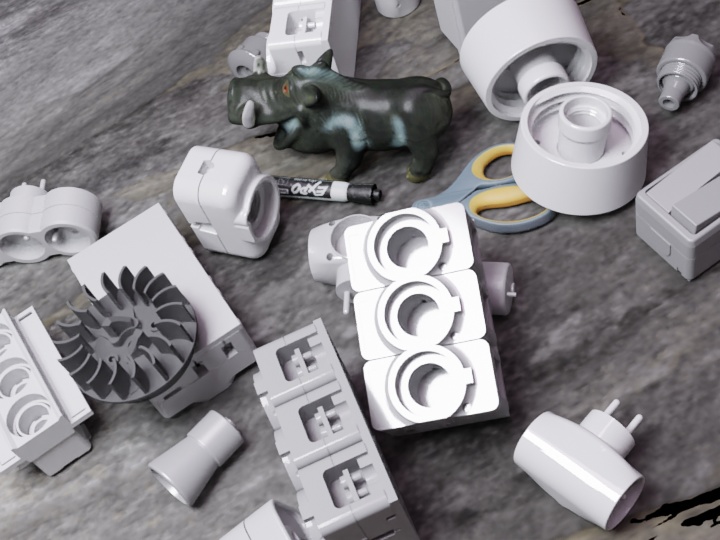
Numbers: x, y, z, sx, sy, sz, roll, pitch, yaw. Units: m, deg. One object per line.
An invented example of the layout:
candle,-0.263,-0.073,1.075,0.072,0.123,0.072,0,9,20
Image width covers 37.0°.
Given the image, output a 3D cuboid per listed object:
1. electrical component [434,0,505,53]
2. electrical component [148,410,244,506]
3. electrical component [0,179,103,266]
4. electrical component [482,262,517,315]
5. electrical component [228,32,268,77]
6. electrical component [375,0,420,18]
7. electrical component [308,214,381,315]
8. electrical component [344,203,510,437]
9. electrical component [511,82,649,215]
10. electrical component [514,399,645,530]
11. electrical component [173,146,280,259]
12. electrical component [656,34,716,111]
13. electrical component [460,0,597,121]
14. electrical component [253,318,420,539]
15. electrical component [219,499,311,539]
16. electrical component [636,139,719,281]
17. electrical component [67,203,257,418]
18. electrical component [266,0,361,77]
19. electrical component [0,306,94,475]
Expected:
electrical component,0.120,-0.259,0.952,0.109,0.108,0.056,-29,52,-4
electrical component,-0.119,0.136,0.797,0.044,0.044,0.065,31,65,30
electrical component,-0.296,-0.050,0.961,0.138,0.052,0.073,-8,56,10
electrical component,0.083,0.013,0.823,0.078,0.040,0.040,3,58,17
electrical component,-0.091,-0.203,1.012,0.048,0.048,0.062,18,57,25
electrical component,0.041,-0.292,1.014,0.043,0.077,0.079,35,71,31
electrical component,0.000,0.000,0.851,0.077,0.044,0.079,-5,56,12
electrical component,0.047,0.036,0.772,0.089,0.062,0.150,-12,74,14
electrical component,0.175,-0.103,0.850,0.108,0.060,0.108,-2,51,2
electrical component,0.159,0.122,0.727,0.077,0.044,0.079,35,71,31
electrical component,-0.105,-0.054,0.885,0.059,0.095,0.053,10,61,21
electrical component,0.265,-0.160,0.885,0.043,0.043,0.062,18,65,25
electrical component,0.143,-0.169,0.889,0.108,0.108,0.060,-21,60,1
electrical component,-0.020,0.124,0.747,0.062,0.089,0.150,-24,54,-1
electrical component,-0.052,0.210,0.713,0.059,0.054,0.095,-38,57,5
electrical component,0.262,-0.051,0.803,0.096,0.061,0.061,-34,55,-8
electrical component,-0.157,0.033,0.862,0.089,0.061,0.150,-33,55,-8
electrical component,-0.043,-0.230,0.988,0.062,0.089,0.150,-4,56,13
electrical component,-0.263,0.098,0.847,0.079,0.063,0.121,-35,55,-9
